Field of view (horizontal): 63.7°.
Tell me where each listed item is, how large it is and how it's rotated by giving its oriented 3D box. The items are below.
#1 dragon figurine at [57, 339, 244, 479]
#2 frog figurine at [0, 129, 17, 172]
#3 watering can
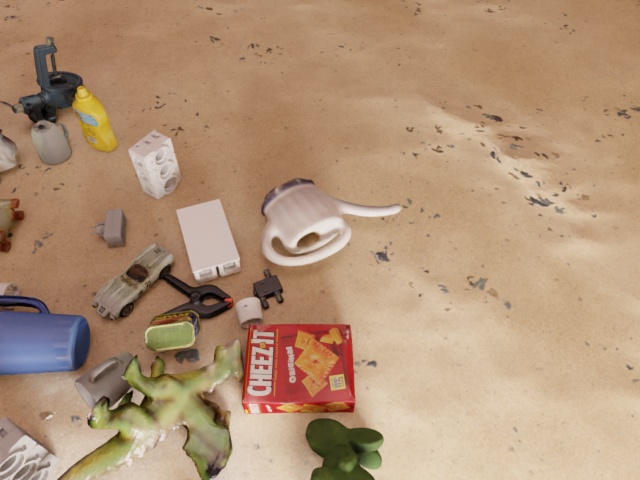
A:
[{"bbox_3d":[-0.274,0.345,0.928,0.243,0.419,0.119,26,-34,7],"label":"dragon figurine"},{"bbox_3d":[-0.864,-0.200,1.340,0.137,0.160,0.122,-4,-2,-15],"label":"frog figurine"},{"bbox_3d":[0.004,-0.063,1.245,0.350,0.228,0.101,-26,-33,-19],"label":"watering can"}]
